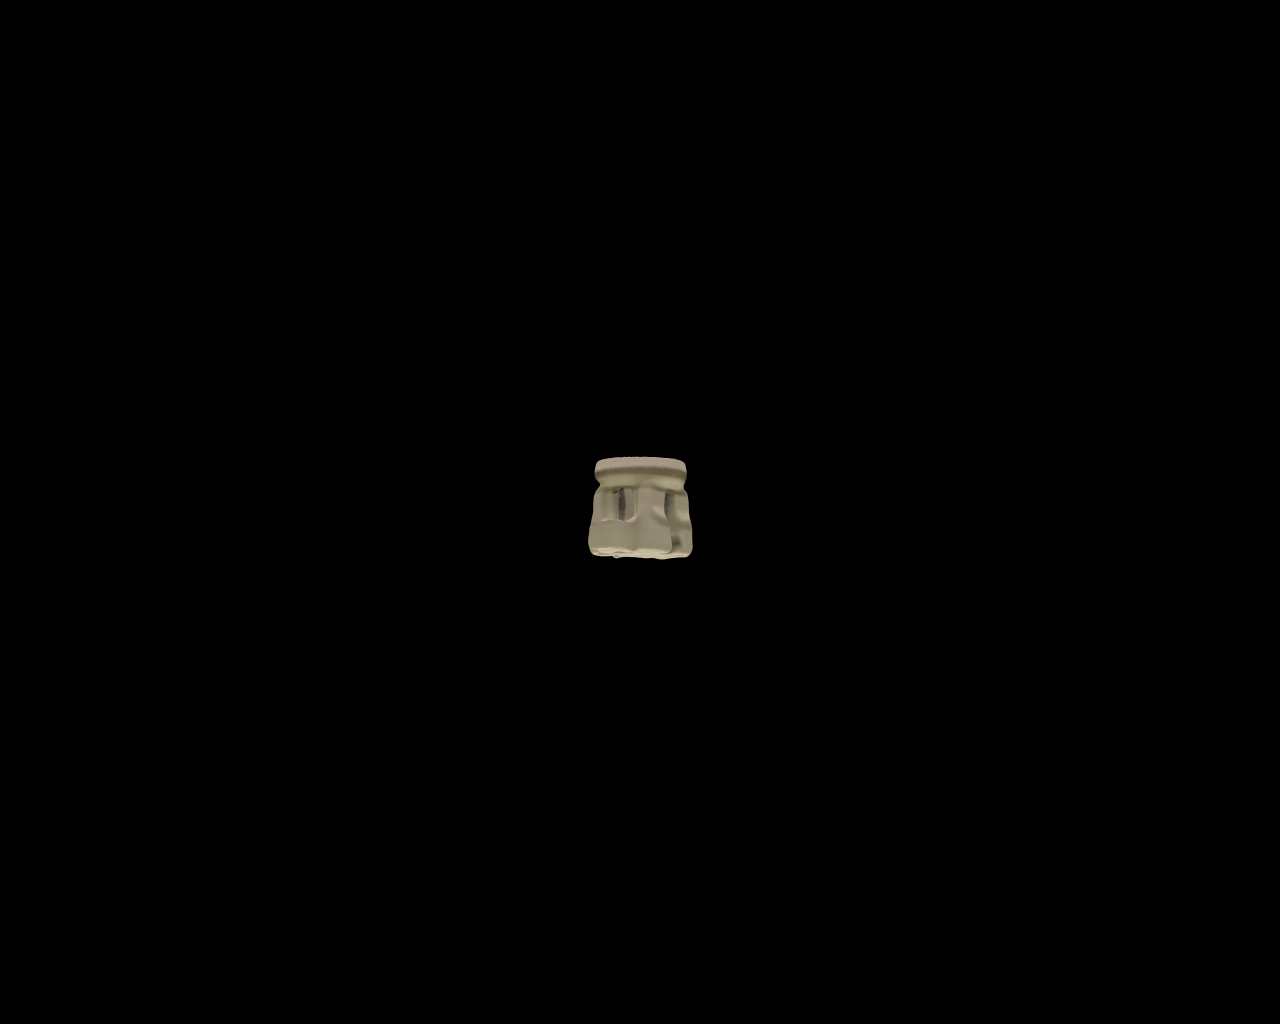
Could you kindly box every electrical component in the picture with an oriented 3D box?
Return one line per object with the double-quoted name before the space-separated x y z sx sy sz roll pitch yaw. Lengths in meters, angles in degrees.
"electrical component" 0.001 -0.003 0.650 0.058 0.057 0.078 -5 -8 35
